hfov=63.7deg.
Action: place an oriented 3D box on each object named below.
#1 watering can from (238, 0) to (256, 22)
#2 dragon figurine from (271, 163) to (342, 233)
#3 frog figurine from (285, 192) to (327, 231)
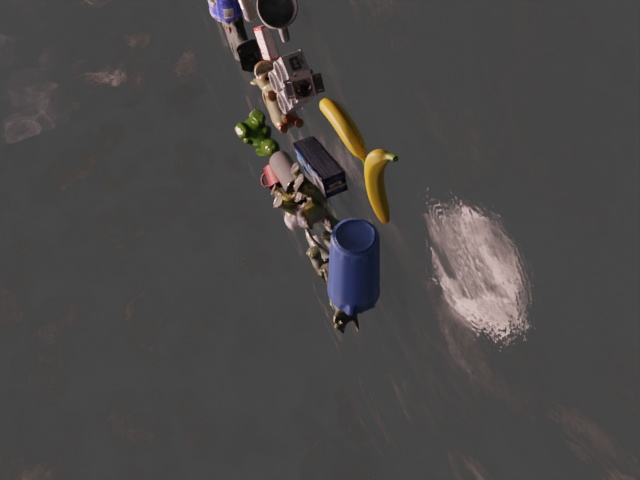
[{"bbox_3d":[-0.223,-0.687,1.204,0.104,0.354,0.219,-22,-29,-11],"label":"watering can"},{"bbox_3d":[0.004,-0.067,1.321,0.240,0.121,0.418,33,17,-27],"label":"dragon figurine"},{"bbox_3d":[-0.052,-0.073,1.562,0.123,0.156,0.140,35,50,12],"label":"frog figurine"}]
